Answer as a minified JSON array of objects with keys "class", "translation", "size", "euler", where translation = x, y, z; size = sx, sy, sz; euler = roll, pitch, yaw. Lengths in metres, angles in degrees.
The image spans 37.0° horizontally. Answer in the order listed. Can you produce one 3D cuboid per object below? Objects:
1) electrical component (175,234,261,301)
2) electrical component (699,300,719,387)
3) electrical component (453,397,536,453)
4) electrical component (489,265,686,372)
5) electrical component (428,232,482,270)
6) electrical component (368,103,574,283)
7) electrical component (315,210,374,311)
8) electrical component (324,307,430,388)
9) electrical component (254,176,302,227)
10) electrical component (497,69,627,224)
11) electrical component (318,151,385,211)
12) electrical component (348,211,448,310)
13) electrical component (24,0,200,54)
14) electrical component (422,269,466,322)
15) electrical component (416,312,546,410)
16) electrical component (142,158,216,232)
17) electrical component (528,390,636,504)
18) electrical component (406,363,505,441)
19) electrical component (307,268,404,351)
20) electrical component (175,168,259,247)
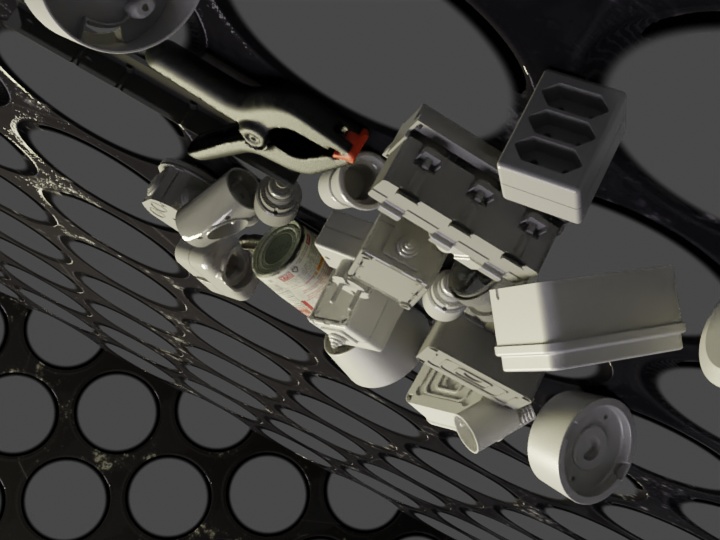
[{"class":"electrical component","translation":[-0.154,-0.009,1.211],"size":[0.059,0.053,0.095],"euler":[16,160,37]},{"class":"electrical component","translation":[0.255,0.045,0.664],"size":[0.051,0.080,0.080],"euler":[28,165,-19]},{"class":"electrical component","translation":[0.139,0.145,1.076],"size":[0.043,0.081,0.043],"euler":[53,160,29]},{"class":"electrical component","translation":[0.154,0.033,0.731],"size":[0.113,0.057,0.078],"euler":[-7,177,-23]},{"class":"electrical component","translation":[0.083,-0.028,0.785],"size":[0.055,0.048,0.066],"euler":[30,166,-34]},{"class":"electrical component","translation":[0.072,-0.047,0.711],"size":[0.121,0.063,0.079],"euler":[31,163,-8]},{"class":"electrical component","translation":[0.000,0.000,0.948],"size":[0.083,0.075,0.047],"euler":[21,162,25]},{"class":"electrical component","translation":[0.014,0.066,1.089],"size":[0.064,0.099,0.099],"euler":[43,159,-25]},{"class":"electrical component","translation":[-0.070,-0.065,0.929],"size":[0.040,0.040,0.078],"euler":[29,163,-1]},{"class":"electrical component","translation":[0.114,-0.059,0.599],"size":[0.047,0.065,0.076],"euler":[22,163,21]},{"class":"electrical component","translation":[-0.007,-0.066,0.824],"size":[0.044,0.044,0.065],"euler":[34,168,-17]},{"class":"electrical component","translation":[0.036,-0.017,0.865],"size":[0.062,0.061,0.096],"euler":[28,164,-1]},{"class":"electrical component","translation":[-0.145,-0.176,0.621],"size":[0.064,0.099,0.099],"euler":[20,163,45]},{"class":"electrical component","translation":[0.078,0.019,0.940],"size":[0.040,0.040,0.078],"euler":[27,163,3]},{"class":"electrical component","translation":[0.119,0.080,1.028],"size":[0.113,0.057,0.078],"euler":[28,164,0]},{"class":"electrical component","translation":[-0.170,-0.070,1.057],"size":[0.080,0.051,0.080],"euler":[26,164,8]},{"class":"electrical component","translation":[0.215,0.171,1.070],"size":[0.108,0.108,0.060],"euler":[39,167,-34]},{"class":"electrical component","translation":[0.116,0.132,1.158],"size":[0.057,0.078,0.113],"euler":[42,159,-31]},{"class":"electrical component","translation":[0.002,0.035,1.014],"size":[0.061,0.096,0.062],"euler":[37,162,-35]},{"class":"electrical component","translation":[-0.118,-0.057,0.999],"size":[0.077,0.044,0.079],"euler":[-32,165,35]}]
